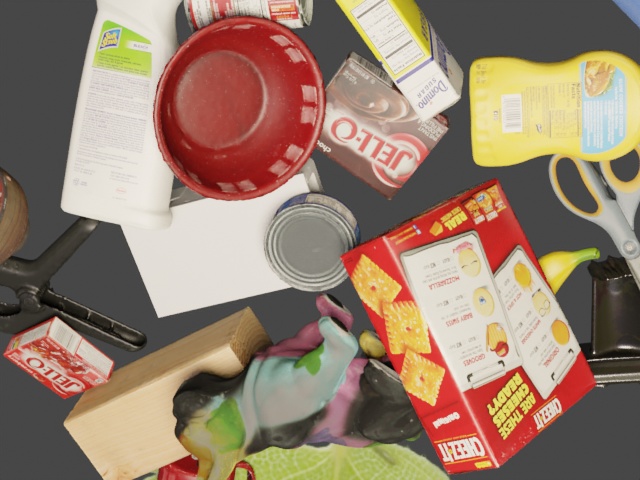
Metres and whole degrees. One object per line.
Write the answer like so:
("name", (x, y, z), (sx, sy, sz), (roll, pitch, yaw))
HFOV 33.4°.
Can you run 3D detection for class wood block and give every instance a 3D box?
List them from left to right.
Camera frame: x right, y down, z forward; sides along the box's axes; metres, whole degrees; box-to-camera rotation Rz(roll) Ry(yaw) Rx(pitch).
("wood block", (-0.144, 0.162, 1.098), (0.206, 0.090, 0.091), (-27, 107, 19))

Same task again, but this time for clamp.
("clamp", (-0.291, 0.045, 1.097), (0.210, 0.036, 0.164), (0, 121, 11))

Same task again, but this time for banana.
("banana", (0.210, 0.088, 1.027), (0.070, 0.037, 0.198), (23, 120, 27))

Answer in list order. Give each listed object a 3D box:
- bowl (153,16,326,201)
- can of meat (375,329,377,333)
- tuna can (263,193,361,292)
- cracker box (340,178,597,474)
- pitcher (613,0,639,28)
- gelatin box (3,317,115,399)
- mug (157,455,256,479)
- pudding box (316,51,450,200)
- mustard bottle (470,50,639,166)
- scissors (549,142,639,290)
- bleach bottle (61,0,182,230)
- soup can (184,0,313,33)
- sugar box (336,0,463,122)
("bowl", (-0.077, -0.118, 0.935), (0.161, 0.055, 0.162), (-10, 112, -25))
("can of meat", (0.103, 0.089, 1.043), (0.084, 0.057, 0.102), (20, 115, -1))
("tuna can", (-0.006, 0.001, 0.967), (0.086, 0.033, 0.086), (3, 114, 8))
("cracker box", (0.133, 0.073, 0.944), (0.072, 0.163, 0.214), (-25, 91, 50))
("pitcher", (0.332, -0.196, 0.852), (0.243, 0.149, 0.145), (41, 128, -5))
("gelatin box", (-0.271, 0.125, 1.113), (0.073, 0.030, 0.089), (-23, 127, 33))
("mug", (-0.123, 0.265, 1.147), (0.117, 0.093, 0.081), (1, 112, -25))
("pudding box", (0.048, -0.105, 0.977), (0.113, 0.039, 0.090), (35, 115, -6))
("mustard bottle", (0.228, -0.116, 0.931), (0.192, 0.058, 0.096), (-2, 102, 10))
("scissors", (0.290, -0.012, 0.964), (0.096, 0.016, 0.202), (-41, 86, 14))
("bleach bottle", (-0.163, -0.141, 0.959), (0.102, 0.068, 0.251), (12, 96, 8))
("soup can", (-0.062, -0.216, 0.932), (0.102, 0.068, 0.068), (-2, 113, 10))
("sugar box", (0.057, -0.192, 0.909), (0.048, 0.093, 0.176), (-35, 104, 21))
